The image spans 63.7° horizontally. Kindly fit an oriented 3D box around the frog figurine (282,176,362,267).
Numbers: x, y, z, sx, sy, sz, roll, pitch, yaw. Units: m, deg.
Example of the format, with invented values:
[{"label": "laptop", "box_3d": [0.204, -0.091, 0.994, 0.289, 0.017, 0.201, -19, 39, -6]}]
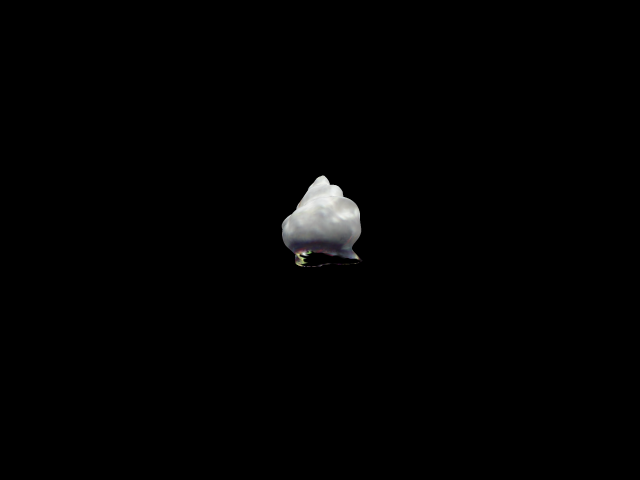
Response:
[{"label": "frog figurine", "box_3d": [0.003, -0.043, 0.850, 0.136, 0.162, 0.121, -16, -26, 37]}]
